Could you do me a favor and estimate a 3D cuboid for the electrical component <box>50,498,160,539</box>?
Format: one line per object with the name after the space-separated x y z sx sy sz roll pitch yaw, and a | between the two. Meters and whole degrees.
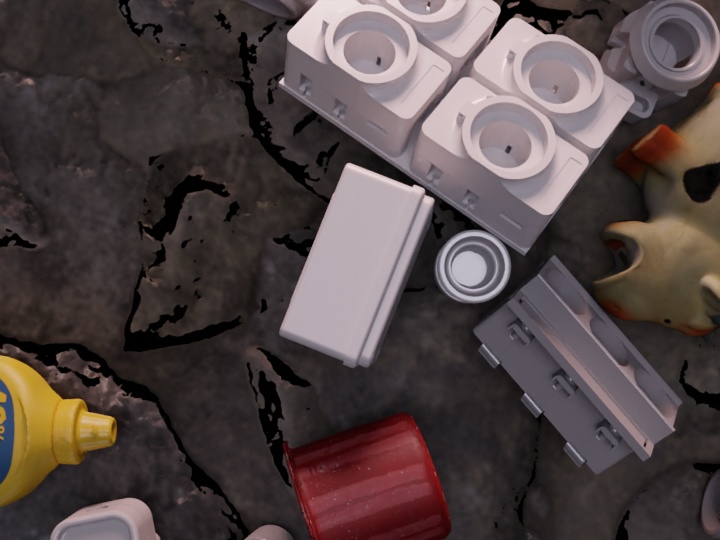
-0.153 0.194 0.670 0.054 0.059 0.095 -11 88 0 | electrical component

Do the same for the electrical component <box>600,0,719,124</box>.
0.189 -0.136 0.675 0.058 0.057 0.078 25 81 -7 | electrical component

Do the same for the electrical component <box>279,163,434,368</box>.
0.000 0.000 0.652 0.056 0.108 0.108 22 88 4 | electrical component

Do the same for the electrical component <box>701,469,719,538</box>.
0.255 0.154 0.678 0.065 0.044 0.044 16 88 -4 | electrical component

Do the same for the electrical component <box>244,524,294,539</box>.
-0.065 0.184 0.666 0.044 0.065 0.044 2 96 17 | electrical component

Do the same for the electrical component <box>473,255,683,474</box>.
0.133 0.061 0.667 0.063 0.079 0.121 -42 88 28 | electrical component

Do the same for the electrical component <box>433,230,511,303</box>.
0.069 -0.001 0.677 0.045 0.055 0.045 0 88 0 | electrical component

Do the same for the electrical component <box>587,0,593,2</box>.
0.155 -0.235 0.660 0.056 0.109 0.108 -19 88 2 | electrical component

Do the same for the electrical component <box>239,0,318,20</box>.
-0.054 -0.200 0.687 0.095 0.053 0.059 24 88 1 | electrical component

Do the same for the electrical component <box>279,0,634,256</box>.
0.058 -0.111 0.652 0.186 0.060 0.105 35 67 8 | electrical component
